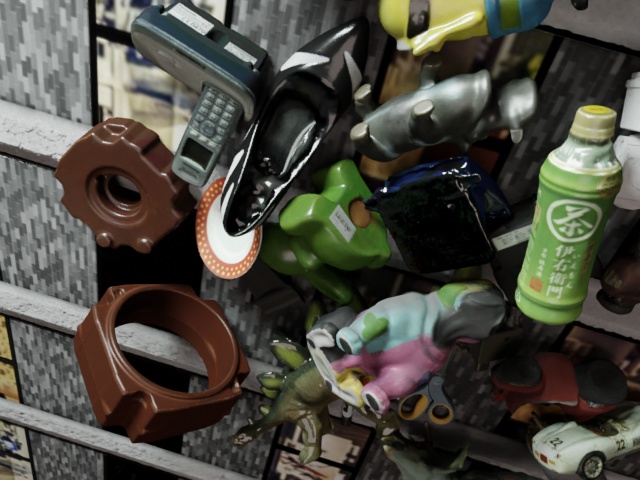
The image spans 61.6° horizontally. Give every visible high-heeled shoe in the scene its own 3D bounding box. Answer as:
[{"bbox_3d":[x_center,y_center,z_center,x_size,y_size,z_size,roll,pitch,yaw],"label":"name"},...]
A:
[{"bbox_3d":[-0.032,-0.112,0.560,0.086,0.145,0.248,30,126,-9],"label":"high-heeled shoe"}]

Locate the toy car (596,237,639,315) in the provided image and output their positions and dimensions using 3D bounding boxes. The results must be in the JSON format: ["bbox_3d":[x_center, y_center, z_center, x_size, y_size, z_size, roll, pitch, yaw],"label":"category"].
[{"bbox_3d":[0.406,0.048,0.595,0.202,0.053,0.089,7,123,-14],"label":"toy car"}]

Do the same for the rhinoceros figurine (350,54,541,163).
[{"bbox_3d":[0.121,-0.122,0.546,0.190,0.073,0.112,-10,147,29],"label":"rhinoceros figurine"}]

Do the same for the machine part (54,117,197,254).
[{"bbox_3d":[-0.253,-0.066,0.699,0.179,0.056,0.179,6,123,9],"label":"machine part"}]

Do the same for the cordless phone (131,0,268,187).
[{"bbox_3d":[-0.151,-0.154,0.602,0.146,0.089,0.184,31,129,-8],"label":"cordless phone"}]

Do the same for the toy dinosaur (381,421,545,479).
[{"bbox_3d":[0.281,0.391,0.778,0.405,0.192,0.131,10,121,18],"label":"toy dinosaur"}]

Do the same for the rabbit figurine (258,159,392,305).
[{"bbox_3d":[-0.001,-0.002,0.668,0.170,0.121,0.159,-20,125,44],"label":"rabbit figurine"}]

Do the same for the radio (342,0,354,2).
[{"bbox_3d":[0.051,-0.332,0.437,0.131,0.073,0.229,37,123,-12],"label":"radio"}]

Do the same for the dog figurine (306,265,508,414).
[{"bbox_3d":[0.112,0.102,0.637,0.108,0.219,0.191,66,157,-4],"label":"dog figurine"}]

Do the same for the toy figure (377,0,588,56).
[{"bbox_3d":[0.142,-0.225,0.485,0.180,0.082,0.089,-6,105,25],"label":"toy figure"}]

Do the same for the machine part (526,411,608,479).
[{"bbox_3d":[0.379,0.343,0.808,0.079,0.079,0.243,-24,114,26],"label":"machine part"}]

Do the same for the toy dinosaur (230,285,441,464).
[{"bbox_3d":[0.043,0.175,0.754,0.471,0.105,0.198,-34,102,17],"label":"toy dinosaur"}]

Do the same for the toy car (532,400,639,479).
[{"bbox_3d":[0.380,0.259,0.712,0.202,0.073,0.056,-13,96,-15],"label":"toy car"}]

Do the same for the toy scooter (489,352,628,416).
[{"bbox_3d":[0.306,0.201,0.731,0.184,0.075,0.135,9,147,-8],"label":"toy scooter"}]

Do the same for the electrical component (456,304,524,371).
[{"bbox_3d":[0.227,0.128,0.724,0.078,0.045,0.102,-16,125,-10],"label":"electrical component"}]

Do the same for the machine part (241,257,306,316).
[{"bbox_3d":[-0.085,0.049,0.748,0.084,0.039,0.138,-19,118,29],"label":"machine part"}]

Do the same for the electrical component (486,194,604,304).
[{"bbox_3d":[0.258,0.015,0.630,0.115,0.058,0.134,-22,116,28],"label":"electrical component"}]

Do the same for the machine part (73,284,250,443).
[{"bbox_3d":[-0.210,0.156,0.730,0.201,0.201,0.087,2,135,-46],"label":"machine part"}]

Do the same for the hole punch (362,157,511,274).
[{"bbox_3d":[0.137,-0.037,0.593,0.142,0.092,0.115,-10,119,44],"label":"hole punch"}]
